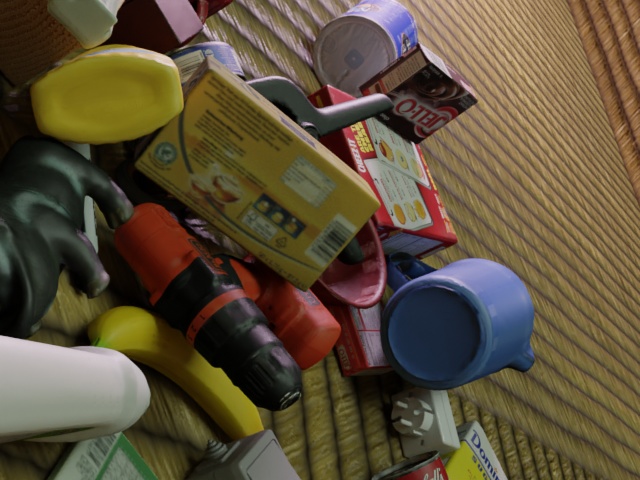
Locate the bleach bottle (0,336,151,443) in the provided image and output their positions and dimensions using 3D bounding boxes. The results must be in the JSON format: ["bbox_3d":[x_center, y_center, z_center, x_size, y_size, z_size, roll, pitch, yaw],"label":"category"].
[{"bbox_3d":[-0.177,0.082,0.570,0.250,0.103,0.068,21,63,-65],"label":"bleach bottle"}]

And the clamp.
[{"bbox_3d":[-0.017,-0.073,0.923,0.209,0.036,0.164,15,77,-43],"label":"clamp"}]

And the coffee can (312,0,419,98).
[{"bbox_3d":[0.058,-0.236,1.308,0.103,0.103,0.140,60,25,-11],"label":"coffee can"}]

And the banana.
[{"bbox_3d":[-0.103,0.093,0.761,0.197,0.037,0.069,37,46,-46],"label":"banana"}]

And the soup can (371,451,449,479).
[{"bbox_3d":[0.096,0.252,0.968,0.068,0.069,0.102,-11,78,-65],"label":"soup can"}]

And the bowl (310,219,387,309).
[{"bbox_3d":[-0.007,0.001,1.004,0.162,0.055,0.162,39,35,-34],"label":"bowl"}]

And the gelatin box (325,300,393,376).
[{"bbox_3d":[0.042,0.096,1.054,0.089,0.030,0.073,9,60,-62],"label":"gelatin box"}]

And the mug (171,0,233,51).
[{"bbox_3d":[-0.127,-0.221,0.950,0.093,0.082,0.117,35,37,-47],"label":"mug"}]

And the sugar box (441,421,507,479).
[{"bbox_3d":[0.146,0.259,1.089,0.093,0.048,0.176,64,26,-2],"label":"sugar box"}]

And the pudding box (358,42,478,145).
[{"bbox_3d":[0.111,-0.162,1.195,0.113,0.090,0.039,28,33,-48],"label":"pudding box"}]

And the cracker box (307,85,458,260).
[{"bbox_3d":[0.058,-0.066,1.189,0.213,0.072,0.164,10,56,-60],"label":"cracker box"}]

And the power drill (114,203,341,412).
[{"bbox_3d":[-0.051,0.055,0.796,0.184,0.057,0.187,48,9,21],"label":"power drill"}]

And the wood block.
[{"bbox_3d":[-0.193,-0.216,0.805,0.090,0.090,0.206,52,27,-26],"label":"wood block"}]

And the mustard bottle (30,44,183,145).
[{"bbox_3d":[-0.150,-0.110,0.768,0.192,0.096,0.058,-125,-155,-74],"label":"mustard bottle"}]

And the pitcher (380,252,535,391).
[{"bbox_3d":[0.132,0.080,1.096,0.242,0.149,0.145,2,84,-73],"label":"pitcher"}]

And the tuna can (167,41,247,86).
[{"bbox_3d":[-0.107,-0.133,0.904,0.086,0.086,0.034,-6,70,-64],"label":"tuna can"}]

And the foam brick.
[{"bbox_3d":[-0.146,-0.172,0.872,0.051,0.078,0.053,60,25,-15],"label":"foam brick"}]

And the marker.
[{"bbox_3d":[-0.168,-0.017,0.754,0.020,0.020,0.121,30,42,-52],"label":"marker"}]

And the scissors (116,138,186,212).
[{"bbox_3d":[-0.087,-0.023,0.870,0.201,0.016,0.096,42,38,-12],"label":"scissors"}]
